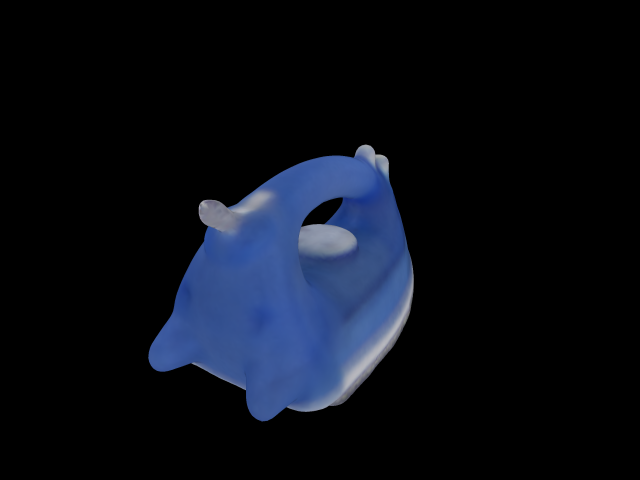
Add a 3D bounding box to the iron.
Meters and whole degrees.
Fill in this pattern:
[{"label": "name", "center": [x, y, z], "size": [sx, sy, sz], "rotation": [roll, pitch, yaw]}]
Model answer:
[{"label": "iron", "center": [0.004, 0.001, 0.400], "size": [0.118, 0.141, 0.259], "rotation": [16, 31, 28]}]
